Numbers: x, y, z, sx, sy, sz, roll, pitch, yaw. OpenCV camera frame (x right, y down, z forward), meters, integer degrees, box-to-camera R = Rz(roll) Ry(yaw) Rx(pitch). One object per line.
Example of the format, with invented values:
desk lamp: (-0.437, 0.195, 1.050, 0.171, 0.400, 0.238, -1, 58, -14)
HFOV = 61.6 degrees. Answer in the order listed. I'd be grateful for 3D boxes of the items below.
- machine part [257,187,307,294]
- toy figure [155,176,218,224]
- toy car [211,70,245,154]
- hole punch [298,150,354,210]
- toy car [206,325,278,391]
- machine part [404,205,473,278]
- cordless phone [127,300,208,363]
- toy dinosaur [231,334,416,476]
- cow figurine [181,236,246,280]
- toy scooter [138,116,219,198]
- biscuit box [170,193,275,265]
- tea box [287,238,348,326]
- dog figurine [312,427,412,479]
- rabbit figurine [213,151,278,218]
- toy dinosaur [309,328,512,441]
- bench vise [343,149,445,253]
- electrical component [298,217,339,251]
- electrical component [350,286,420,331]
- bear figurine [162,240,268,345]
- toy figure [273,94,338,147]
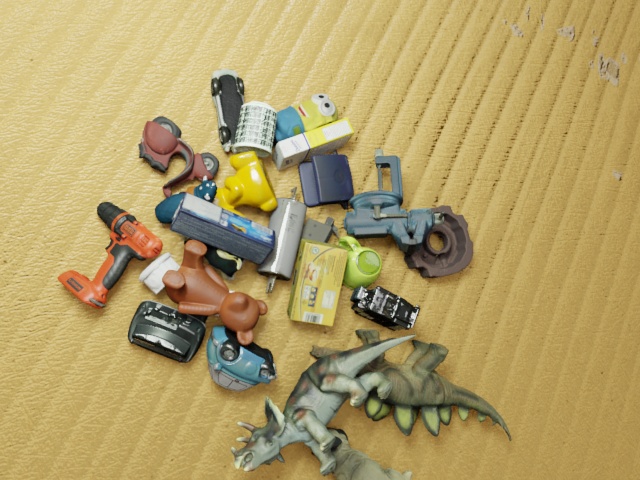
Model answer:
machine part: (-0.081, -0.002, 1.167, 0.079, 0.079, 0.243, 16, 76, -9)
toy figure: (-0.269, -0.080, 1.103, 0.155, 0.058, 0.064, -21, 88, 21)
toy car: (-0.199, -0.288, 1.212, 0.073, 0.056, 0.201, -9, 82, -21)
hole punch: (0.022, -0.136, 1.209, 0.116, 0.092, 0.142, -11, 88, -18)
toy car: (-0.170, 0.250, 1.091, 0.161, 0.109, 0.103, 35, 96, -16)
machine part: (0.272, 0.005, 1.261, 0.179, 0.056, 0.179, 3, 79, -14)
cordless phone: (-0.293, 0.143, 1.098, 0.146, 0.088, 0.184, 24, 63, -6)
toy dinosaur: (0.005, 0.307, 1.067, 0.192, 0.131, 0.405, 31, 69, 35)
cow figurine: (-0.232, 0.012, 1.120, 0.167, 0.098, 0.068, 38, 79, -3)
toy scooter: (-0.320, -0.168, 1.150, 0.184, 0.075, 0.135, 39, 74, -8)
biscuit box: (-0.189, -0.019, 1.069, 0.202, 0.062, 0.059, 24, 37, -21)
tea box: (-0.007, 0.089, 1.147, 0.098, 0.068, 0.169, 12, 94, -11)
dog figurine: (0.075, 0.458, 1.065, 0.190, 0.172, 0.121, 42, 61, -10)
rabbit figurine: (-0.186, -0.091, 1.160, 0.173, 0.122, 0.162, -18, 92, -2)
toy dinosaur: (0.202, 0.312, 1.160, 0.472, 0.105, 0.198, 14, 83, -1)
bench vise: (0.161, -0.094, 1.195, 0.224, 0.128, 0.240, -6, 71, 15)
electrical component: (-0.003, -0.005, 1.207, 0.078, 0.045, 0.102, 15, 71, 20)
electrical component: (0.134, 0.146, 1.168, 0.134, 0.115, 0.058, 27, 72, -9)
bear figurine: (-0.198, 0.109, 1.045, 0.196, 0.131, 0.120, 27, 52, 5)
toy figure: (-0.044, -0.273, 1.233, 0.180, 0.089, 0.082, -29, 94, -8)
